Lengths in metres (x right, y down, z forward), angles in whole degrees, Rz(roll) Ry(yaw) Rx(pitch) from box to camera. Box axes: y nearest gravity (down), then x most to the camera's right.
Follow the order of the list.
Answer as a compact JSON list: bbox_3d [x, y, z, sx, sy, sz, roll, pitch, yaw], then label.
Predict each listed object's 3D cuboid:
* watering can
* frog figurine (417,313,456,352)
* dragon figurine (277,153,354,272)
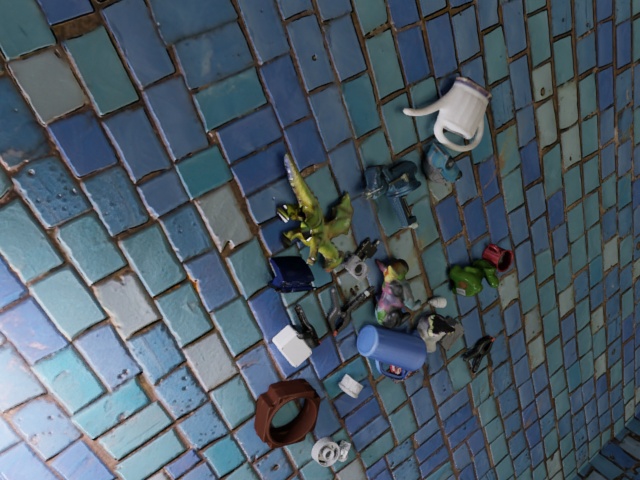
[{"bbox_3d":[0.423,-0.417,1.637,0.345,0.105,0.224,21,95,-36],"label":"watering can"},{"bbox_3d":[0.413,0.353,1.941,0.139,0.124,0.156,-22,155,-32],"label":"frog figurine"},{"bbox_3d":[0.005,-0.077,1.527,0.245,0.123,0.404,-24,119,-43],"label":"dragon figurine"}]
